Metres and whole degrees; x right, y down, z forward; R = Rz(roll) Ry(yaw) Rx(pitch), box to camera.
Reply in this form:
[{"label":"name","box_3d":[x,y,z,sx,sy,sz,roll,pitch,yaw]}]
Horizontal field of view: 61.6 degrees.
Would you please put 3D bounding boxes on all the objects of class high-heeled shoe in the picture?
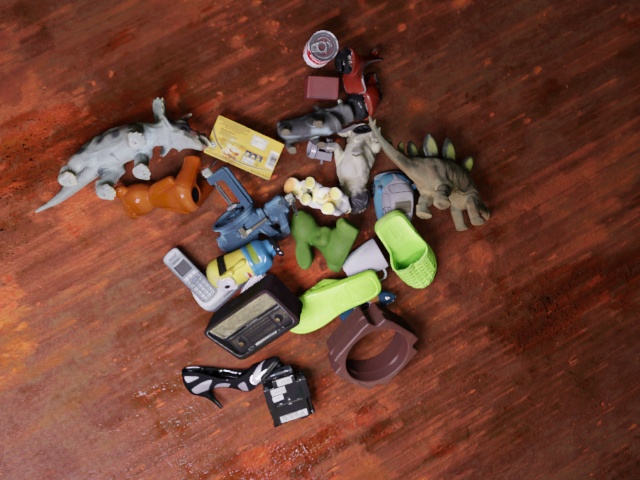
[{"label":"high-heeled shoe","box_3d":[-0.227,0.320,1.342,0.249,0.086,0.145,-39,93,13]}]

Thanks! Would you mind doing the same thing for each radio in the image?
[{"label":"radio","box_3d":[-0.158,0.191,1.304,0.229,0.073,0.131,-35,112,28]}]

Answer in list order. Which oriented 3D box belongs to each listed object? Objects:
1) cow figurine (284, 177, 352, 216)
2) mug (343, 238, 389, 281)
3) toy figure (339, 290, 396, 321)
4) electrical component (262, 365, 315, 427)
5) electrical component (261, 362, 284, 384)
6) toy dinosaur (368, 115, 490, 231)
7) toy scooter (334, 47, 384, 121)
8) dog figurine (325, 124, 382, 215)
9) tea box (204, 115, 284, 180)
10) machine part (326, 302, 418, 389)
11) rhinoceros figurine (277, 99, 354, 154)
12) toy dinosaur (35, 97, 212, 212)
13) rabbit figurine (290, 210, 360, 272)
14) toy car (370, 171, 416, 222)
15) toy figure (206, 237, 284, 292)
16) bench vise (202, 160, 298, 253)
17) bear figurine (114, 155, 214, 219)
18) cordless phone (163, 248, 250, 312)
[{"label":"cow figurine","box_3d":[-0.004,-0.109,1.321,0.168,0.098,0.068,25,95,30]},{"label":"mug","box_3d":[0.117,0.065,1.387,0.107,0.081,0.109,-27,107,6]},{"label":"toy figure","box_3d":[0.125,0.175,1.409,0.154,0.064,0.057,-32,94,-3]},{"label":"electrical component","box_3d":[-0.082,0.388,1.360,0.115,0.058,0.134,-15,100,-9]},{"label":"electrical component","box_3d":[-0.094,0.379,1.410,0.075,0.048,0.119,-41,102,-1]},{"label":"toy dinosaur","box_3d":[0.286,-0.152,1.321,0.471,0.105,0.198,22,61,-37]},{"label":"toy scooter","box_3d":[0.110,-0.391,1.305,0.135,0.075,0.183,-42,127,-29]},{"label":"dog figurine","box_3d":[0.104,-0.179,1.348,0.172,0.121,0.190,-38,135,-26]},{"label":"tea box","box_3d":[-0.183,-0.219,1.288,0.169,0.068,0.098,24,93,-12]},{"label":"machine part","box_3d":[0.133,0.272,1.382,0.201,0.087,0.201,31,105,-32]},{"label":"rhinoceros figurine","box_3d":[-0.010,-0.275,1.294,0.190,0.112,0.073,-16,126,8]},{"label":"toy dinosaur","box_3d":[-0.458,-0.197,1.211,0.405,0.192,0.131,-18,125,8]},{"label":"rabbit figurine","box_3d":[-0.003,-0.004,1.350,0.170,0.121,0.159,27,100,5]},{"label":"toy car","box_3d":[0.191,-0.092,1.359,0.109,0.103,0.161,-4,98,-9]},{"label":"toy figure","box_3d":[-0.176,0.054,1.252,0.180,0.089,0.082,-33,134,-9]},{"label":"bench vise","box_3d":[-0.180,-0.085,1.273,0.224,0.129,0.240,-30,111,16]},{"label":"bear figurine","box_3d":[-0.370,-0.114,1.263,0.196,0.132,0.120,-1,138,19]},{"label":"cordless phone","box_3d":[-0.276,0.068,1.312,0.146,0.089,0.184,-44,99,-1]}]
